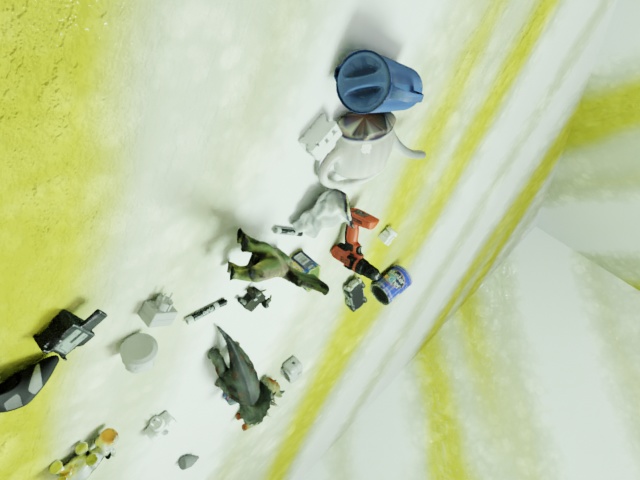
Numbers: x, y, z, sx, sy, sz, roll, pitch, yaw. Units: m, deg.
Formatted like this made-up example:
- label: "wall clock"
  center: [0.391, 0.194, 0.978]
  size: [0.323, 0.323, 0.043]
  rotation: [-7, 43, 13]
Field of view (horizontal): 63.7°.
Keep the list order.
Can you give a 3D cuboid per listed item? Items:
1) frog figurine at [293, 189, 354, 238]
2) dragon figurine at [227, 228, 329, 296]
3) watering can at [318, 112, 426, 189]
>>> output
- label: "frog figurine"
  center: [0.004, -0.070, 1.383]
  size: [0.159, 0.123, 0.137]
  rotation: [-9, 177, 6]
- label: "dragon figurine"
  center: [-0.084, 0.071, 1.191]
  size: [0.242, 0.413, 0.122]
  rotation: [18, 96, -20]
- label: "watering can"
  center: [0.148, -0.244, 1.336]
  size: [0.350, 0.106, 0.219]
  rotation: [-21, 145, -21]
